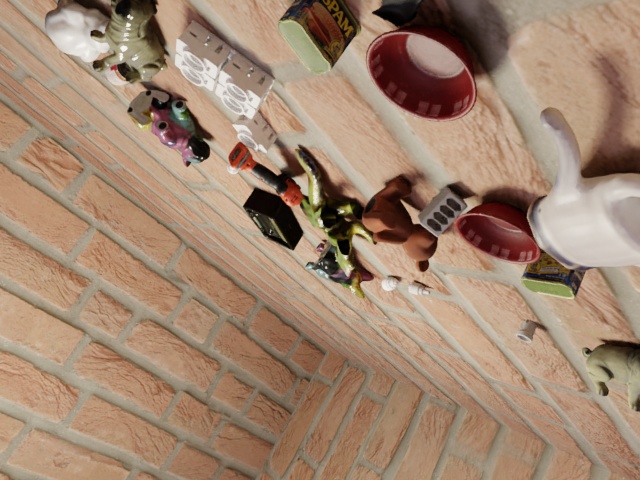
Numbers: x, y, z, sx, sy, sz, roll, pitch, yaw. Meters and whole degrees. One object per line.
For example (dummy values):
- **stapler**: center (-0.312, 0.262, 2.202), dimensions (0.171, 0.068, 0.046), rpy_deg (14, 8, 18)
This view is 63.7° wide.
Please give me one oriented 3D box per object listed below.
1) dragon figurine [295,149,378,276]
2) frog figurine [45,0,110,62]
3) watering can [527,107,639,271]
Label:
- **dragon figurine**: center (0.004, -0.067, 1.333), dimensions (0.243, 0.123, 0.405), rpy_deg (11, 136, 60)
- **frog figurine**: center (-0.517, -0.453, 1.135), dimensions (0.161, 0.124, 0.134), rpy_deg (38, 144, 20)
- **watering can**: center (0.381, -0.049, 0.717), dimensions (0.346, 0.105, 0.222), rpy_deg (35, 162, -10)
